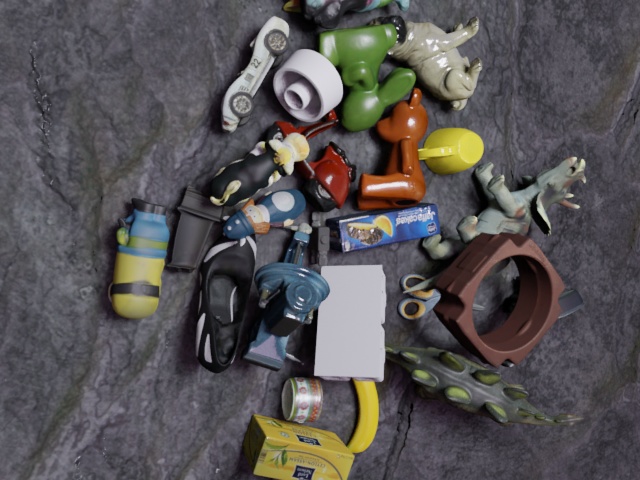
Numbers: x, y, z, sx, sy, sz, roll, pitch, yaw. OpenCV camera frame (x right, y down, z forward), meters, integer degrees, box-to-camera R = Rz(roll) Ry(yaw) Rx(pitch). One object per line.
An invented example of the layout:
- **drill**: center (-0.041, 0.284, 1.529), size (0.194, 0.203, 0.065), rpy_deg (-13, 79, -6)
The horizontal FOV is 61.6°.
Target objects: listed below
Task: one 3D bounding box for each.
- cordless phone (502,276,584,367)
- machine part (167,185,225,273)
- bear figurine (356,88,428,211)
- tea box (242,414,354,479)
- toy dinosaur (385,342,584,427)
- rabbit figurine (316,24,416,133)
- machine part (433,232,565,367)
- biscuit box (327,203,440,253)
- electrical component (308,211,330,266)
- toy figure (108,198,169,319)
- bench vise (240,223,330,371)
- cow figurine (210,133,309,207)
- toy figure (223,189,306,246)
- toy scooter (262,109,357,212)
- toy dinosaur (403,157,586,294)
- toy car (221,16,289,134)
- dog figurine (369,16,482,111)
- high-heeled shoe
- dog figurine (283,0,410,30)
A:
- **cordless phone**: center (0.415, 0.168, 1.054), size (0.089, 0.146, 0.184), rpy_deg (30, 81, -12)
- **machine part**: center (-0.204, -0.013, 0.872), size (0.084, 0.039, 0.139), rpy_deg (22, 85, -26)
- **bear figurine**: center (0.128, -0.158, 0.944), size (0.132, 0.120, 0.195), rpy_deg (-2, 81, 1)
- **tea box**: center (-0.039, 0.365, 0.928), size (0.169, 0.098, 0.068), rpy_deg (22, 87, -22)
- **toy dinosaur**: center (0.234, 0.247, 0.968), size (0.472, 0.198, 0.105), rpy_deg (16, 75, 12)
- **rabbit figurine**: center (0.076, -0.271, 0.911), size (0.159, 0.121, 0.170), rpy_deg (-6, 114, 2)
- **machine part**: center (0.312, 0.101, 0.943), size (0.201, 0.087, 0.201), rpy_deg (-47, 111, -8)
- **biscuit box**: center (0.118, -0.025, 0.976), size (0.203, 0.063, 0.059), rpy_deg (-11, 98, -19)
- **electrical component**: center (-0.002, -0.003, 0.932), size (0.021, 0.063, 0.094), rpy_deg (0, 93, -20)
- **toy figure**: center (-0.276, 0.030, 0.820), size (0.082, 0.089, 0.180), rpy_deg (12, 92, -12)
- **bench vise**: center (-0.055, 0.084, 0.879), size (0.129, 0.223, 0.241), rpy_deg (15, 56, -5)
- **cow figurine**: center (-0.097, -0.112, 0.841), size (0.167, 0.098, 0.068), rpy_deg (-31, 100, 14)
- **toy figure**: center (-0.092, -0.043, 0.880), size (0.154, 0.064, 0.057), rpy_deg (-26, 136, -40)
- **toy scooter**: center (0.002, -0.146, 0.920), size (0.135, 0.075, 0.183), rpy_deg (-43, 102, -14)
- **toy dinosaur**: center (0.333, -0.007, 1.035), size (0.192, 0.131, 0.405), rpy_deg (42, 86, -17)
- **toy car**: center (-0.108, -0.263, 0.867), size (0.056, 0.073, 0.201), rpy_deg (29, 83, -11)
- **dog figurine**: center (0.178, -0.316, 0.970), size (0.191, 0.121, 0.172), rpy_deg (-7, 93, -6)
- **high-heeled shoe**: center (-0.140, 0.078, 0.842), size (0.086, 0.145, 0.248), rpy_deg (16, 87, -21)
- **dog figurine**: center (0.039, -0.443, 0.893), size (0.219, 0.108, 0.191), rpy_deg (-11, 76, -7)
